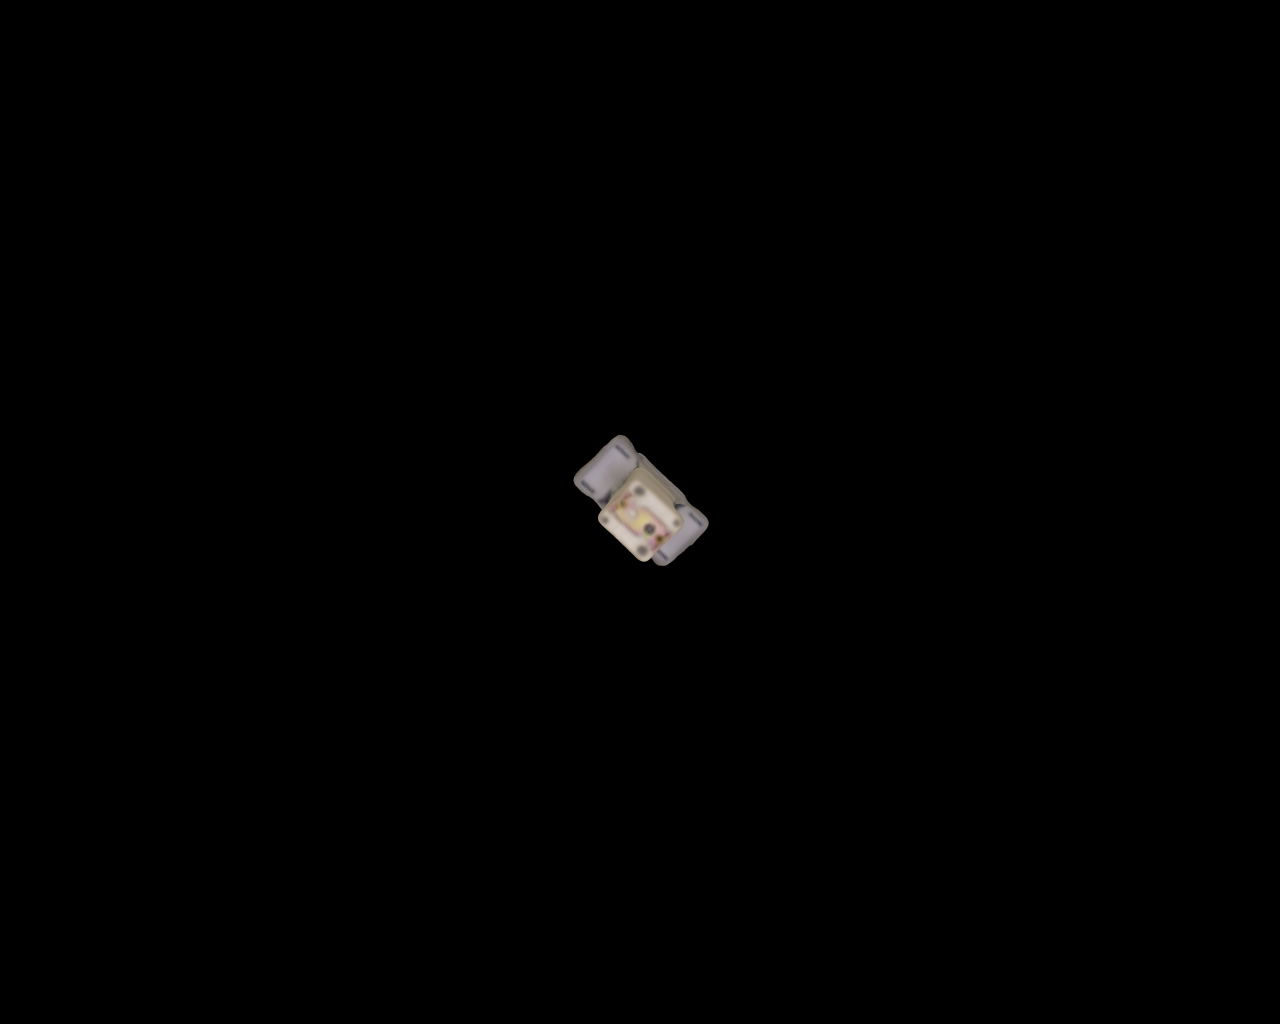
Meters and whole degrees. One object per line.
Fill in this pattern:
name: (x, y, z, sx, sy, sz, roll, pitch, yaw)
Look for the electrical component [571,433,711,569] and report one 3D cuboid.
electrical component: (0.001, -0.003, 0.650, 0.081, 0.042, 0.064, 43, 12, -11)
